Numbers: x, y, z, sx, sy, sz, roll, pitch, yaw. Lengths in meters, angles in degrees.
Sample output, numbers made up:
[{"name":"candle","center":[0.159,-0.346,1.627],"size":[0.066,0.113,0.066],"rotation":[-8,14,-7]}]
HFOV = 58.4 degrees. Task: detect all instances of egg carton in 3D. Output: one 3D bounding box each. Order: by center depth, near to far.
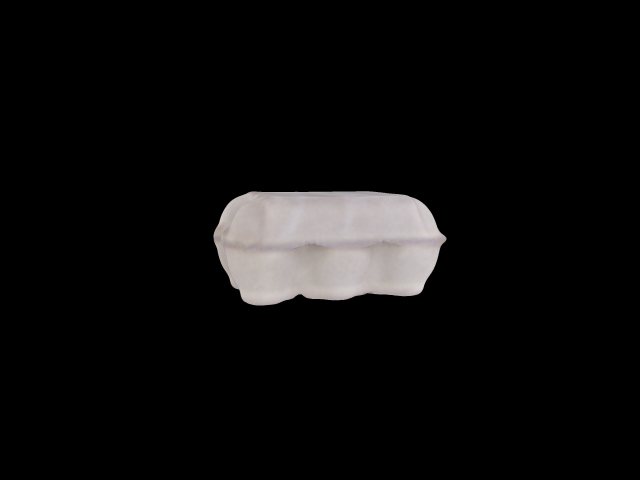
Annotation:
[{"name":"egg carton","center":[0.004,0.001,0.400],"size":[0.150,0.069,0.107],"rotation":[-2,7,-18]}]
